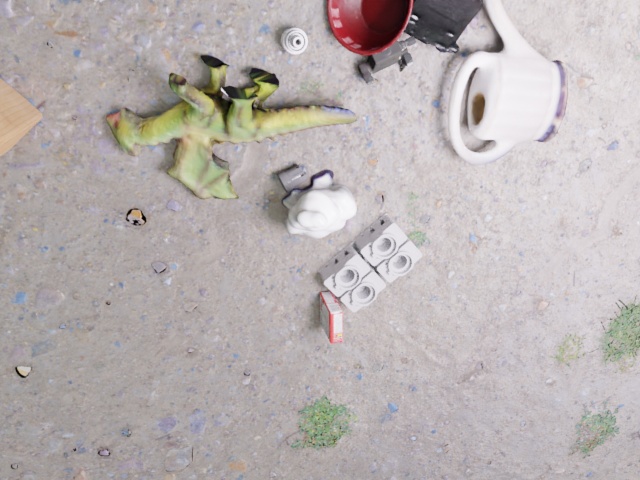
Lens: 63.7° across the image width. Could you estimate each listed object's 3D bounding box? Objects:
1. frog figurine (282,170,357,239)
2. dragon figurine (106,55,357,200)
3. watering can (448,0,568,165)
[{"bbox_3d":[0.003,-0.047,0.938,0.137,0.162,0.120,-14,116,-6],"label":"frog figurine"},{"bbox_3d":[-0.161,-0.174,0.903,0.409,0.125,0.237,14,126,-16],"label":"dragon figurine"},{"bbox_3d":[0.352,-0.303,0.944,0.224,0.106,0.342,1,111,-14],"label":"watering can"}]
